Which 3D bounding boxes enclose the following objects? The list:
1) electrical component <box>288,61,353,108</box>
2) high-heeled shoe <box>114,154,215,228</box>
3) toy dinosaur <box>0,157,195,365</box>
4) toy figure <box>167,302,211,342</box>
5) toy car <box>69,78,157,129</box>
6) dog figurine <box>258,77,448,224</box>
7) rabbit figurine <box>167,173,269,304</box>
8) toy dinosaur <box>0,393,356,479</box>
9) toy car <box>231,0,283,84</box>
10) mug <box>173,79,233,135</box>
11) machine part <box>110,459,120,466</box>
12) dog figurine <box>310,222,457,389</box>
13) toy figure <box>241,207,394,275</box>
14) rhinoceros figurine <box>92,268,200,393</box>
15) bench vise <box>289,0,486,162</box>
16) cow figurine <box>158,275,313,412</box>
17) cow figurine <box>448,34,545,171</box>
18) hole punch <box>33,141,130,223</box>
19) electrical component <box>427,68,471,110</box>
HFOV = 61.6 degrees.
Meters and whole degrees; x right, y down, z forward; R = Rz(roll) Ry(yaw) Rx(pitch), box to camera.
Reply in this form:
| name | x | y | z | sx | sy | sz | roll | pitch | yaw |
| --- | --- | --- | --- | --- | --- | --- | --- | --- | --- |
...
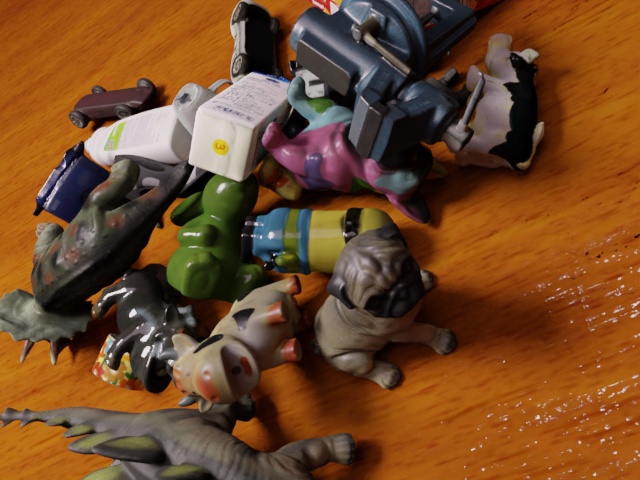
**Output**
| name | x | y | z | sx | sy | sz | roll | pitch | yaw |
| --- | --- | --- | --- | --- | --- | --- | --- | --- | --- |
| electrical component | 0.014 | -0.205 | 0.691 | 0.119 | 0.048 | 0.074 | 2 | 104 | 48 |
| high-heeled shoe | -0.223 | -0.119 | 0.807 | 0.249 | 0.086 | 0.145 | -33 | 81 | 33 |
| toy dinosaur | -0.306 | 0.023 | 0.715 | 0.405 | 0.131 | 0.192 | -37 | 38 | 30 |
| toy figure | -0.179 | 0.128 | 0.703 | 0.155 | 0.058 | 0.064 | 27 | 114 | 32 |
| toy car | -0.385 | -0.252 | 1.007 | 0.202 | 0.053 | 0.089 | 3 | 50 | 30 |
| dog figurine | 0.039 | -0.089 | 0.661 | 0.219 | 0.191 | 0.108 | 27 | 65 | 4 |
| rabbit figurine | -0.128 | -0.013 | 0.710 | 0.159 | 0.121 | 0.170 | 21 | 93 | 57 |
| toy dinosaur | -0.135 | 0.219 | 0.538 | 0.472 | 0.198 | 0.105 | 2 | 87 | 29 |
| toy car | -0.103 | -0.301 | 0.854 | 0.056 | 0.073 | 0.202 | -36 | 49 | 45 |
| mug | -0.164 | -0.197 | 0.821 | 0.081 | 0.107 | 0.109 | 35 | 89 | 35 |
| machine part | -0.169 | 0.309 | 0.600 | 0.244 | 0.079 | 0.079 | 22 | 79 | 35 |
| dog figurine | 0.033 | 0.066 | 0.532 | 0.172 | 0.190 | 0.121 | -36 | 55 | 12 |
| toy figure | -0.002 | 0.002 | 0.621 | 0.180 | 0.089 | 0.082 | 5 | 78 | 4 |
| rhinoceros figurine | -0.196 | 0.113 | 0.645 | 0.112 | 0.073 | 0.190 | -40 | 52 | -6 |
| bench vise | 0.098 | -0.196 | 0.568 | 0.224 | 0.128 | 0.240 | 33 | 60 | 24 |
| cow figurine | -0.084 | 0.108 | 0.574 | 0.127 | 0.195 | 0.085 | -19 | 101 | 12 |
| cow figurine | 0.214 | -0.160 | 0.613 | 0.098 | 0.068 | 0.167 | 15 | 78 | 28 |
| hole punch | -0.383 | -0.072 | 0.886 | 0.092 | 0.115 | 0.142 | 31 | 84 | 28 |
| electrical component | 0.150 | -0.175 | 0.685 | 0.094 | 0.021 | 0.063 | -43 | 54 | 5 |
